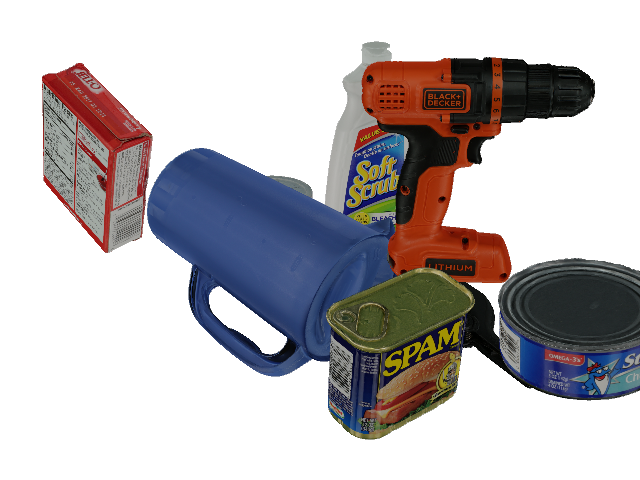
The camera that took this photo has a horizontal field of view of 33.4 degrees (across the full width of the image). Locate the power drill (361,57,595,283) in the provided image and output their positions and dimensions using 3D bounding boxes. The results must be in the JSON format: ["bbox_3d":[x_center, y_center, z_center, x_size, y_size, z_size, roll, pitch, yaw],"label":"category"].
[{"bbox_3d":[0.125,-0.059,0.879,0.184,0.188,0.057,2,24,7],"label":"power drill"}]

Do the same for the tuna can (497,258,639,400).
[{"bbox_3d":[0.135,0.045,0.549,0.086,0.034,0.086,-4,28,2],"label":"tuna can"}]

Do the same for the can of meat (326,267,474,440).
[{"bbox_3d":[0.053,0.078,0.734,0.101,0.084,0.058,-21,40,-31],"label":"can of meat"}]

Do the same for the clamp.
[{"bbox_3d":[0.167,0.103,1.161,0.120,0.171,0.039,4,-44,-4],"label":"clamp"}]

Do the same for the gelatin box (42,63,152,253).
[{"bbox_3d":[-0.134,-0.049,0.635,0.030,0.089,0.073,-27,59,-34],"label":"gelatin box"}]

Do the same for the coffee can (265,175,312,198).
[{"bbox_3d":[-0.062,0.001,1.366,0.103,0.140,0.103,1,26,-1],"label":"coffee can"}]

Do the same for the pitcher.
[{"bbox_3d":[-0.059,0.012,1.030,0.243,0.145,0.148,30,32,32],"label":"pitcher"}]

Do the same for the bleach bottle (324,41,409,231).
[{"bbox_3d":[0.049,-0.088,1.154,0.102,0.251,0.068,-3,25,-7],"label":"bleach bottle"}]
